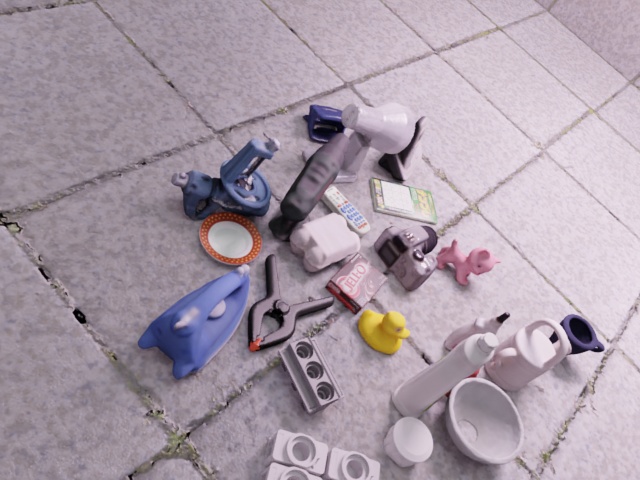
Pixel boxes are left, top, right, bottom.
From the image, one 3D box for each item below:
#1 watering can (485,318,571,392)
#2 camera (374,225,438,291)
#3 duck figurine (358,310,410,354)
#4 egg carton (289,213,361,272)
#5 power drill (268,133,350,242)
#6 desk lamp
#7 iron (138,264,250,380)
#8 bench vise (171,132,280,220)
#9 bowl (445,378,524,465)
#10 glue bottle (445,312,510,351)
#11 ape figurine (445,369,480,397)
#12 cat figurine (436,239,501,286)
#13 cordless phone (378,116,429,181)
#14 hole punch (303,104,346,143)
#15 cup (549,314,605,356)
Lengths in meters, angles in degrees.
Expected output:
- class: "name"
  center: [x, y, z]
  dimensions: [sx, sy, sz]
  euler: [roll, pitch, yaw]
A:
- class: "watering can"
  center: [0.447, 0.231, 1.199]
  dimensions: [0.173, 0.194, 0.101]
  euler: [-22, 68, -38]
- class: "camera"
  center: [0.221, 0.020, 1.306]
  dimensions: [0.137, 0.100, 0.143]
  euler: [-22, 68, -38]
- class: "duck figurine"
  center: [0.134, 0.172, 1.152]
  dimensions: [0.104, 0.086, 0.078]
  euler: [39, 47, 5]
- class: "egg carton"
  center: [0.011, 0.004, 1.228]
  dimensions: [0.151, 0.069, 0.107]
  euler: [-24, 69, -39]
- class: "power drill"
  center: [-0.027, -0.098, 1.192]
  dimensions: [0.075, 0.208, 0.230]
  euler: [32, 47, -2]
- class: "desk lamp"
  center: [0.095, -0.237, 1.360]
  dimensions: [0.204, 0.213, 0.117]
  euler: [-7, 59, -32]
- class: "iron"
  center: [-0.185, 0.110, 0.993]
  dimensions: [0.118, 0.141, 0.259]
  euler: [39, 47, 4]
- class: "bench vise"
  center: [-0.172, -0.116, 1.121]
  dimensions: [0.208, 0.219, 0.121]
  euler: [-15, 63, -35]
- class: "bowl"
  center: [0.303, 0.358, 1.106]
  dimensions: [0.168, 0.074, 0.167]
  euler: [15, 50, -18]
- class: "glue bottle"
  center: [0.335, 0.192, 1.184]
  dimensions: [0.078, 0.173, 0.037]
  euler: [28, 47, -6]
- class: "ape figurine"
  center: [0.288, 0.268, 1.156]
  dimensions: [0.078, 0.092, 0.076]
  euler: [13, 51, -19]
- class: "cat figurine"
  center: [0.353, 0.043, 1.346]
  dimensions: [0.128, 0.117, 0.067]
  euler: [34, 47, 0]
- class: "cordless phone"
  center: [0.243, -0.254, 1.471]
  dimensions: [0.094, 0.185, 0.148]
  euler: [35, 47, 1]
- class: "hole punch"
  center: [0.023, -0.309, 1.461]
  dimensions: [0.109, 0.091, 0.101]
  euler: [6, 53, -24]
- class: "cup"
  center: [0.589, 0.239, 1.336]
  dimensions: [0.118, 0.095, 0.092]
  euler: [32, 47, -2]
